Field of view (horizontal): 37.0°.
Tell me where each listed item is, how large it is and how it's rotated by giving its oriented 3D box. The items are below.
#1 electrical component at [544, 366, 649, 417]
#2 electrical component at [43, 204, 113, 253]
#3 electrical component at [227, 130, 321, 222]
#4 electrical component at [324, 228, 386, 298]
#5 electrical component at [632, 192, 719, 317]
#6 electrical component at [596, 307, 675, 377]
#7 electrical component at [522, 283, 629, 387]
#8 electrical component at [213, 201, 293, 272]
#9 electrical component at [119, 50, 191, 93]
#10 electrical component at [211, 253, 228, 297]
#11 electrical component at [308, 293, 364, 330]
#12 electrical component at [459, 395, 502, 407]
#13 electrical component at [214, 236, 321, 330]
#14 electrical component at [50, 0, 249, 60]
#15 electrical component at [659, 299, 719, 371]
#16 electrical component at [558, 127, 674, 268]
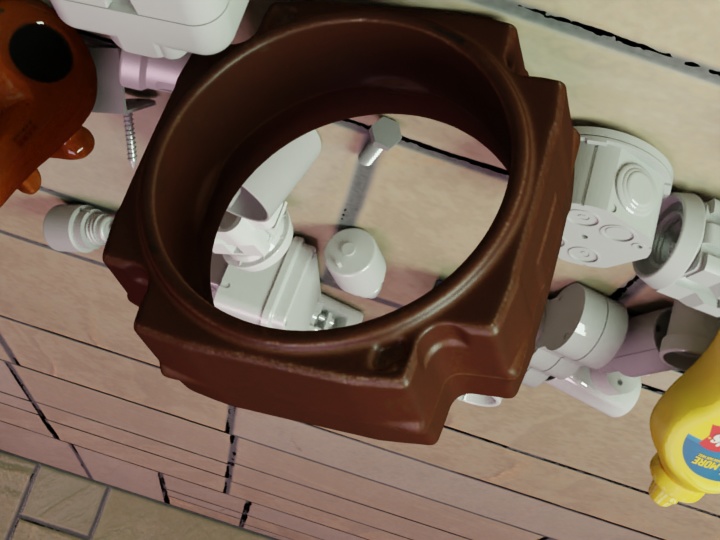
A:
[{"bbox_3d":[0.193,0.081,0.850,0.077,0.043,0.079,28,156,-24],"label":"electrical component"},{"bbox_3d":[-0.229,-0.034,0.901,0.078,0.040,0.040,3,154,32],"label":"electrical component"},{"bbox_3d":[-0.082,-0.076,0.687,0.099,0.064,0.099,28,166,8],"label":"electrical component"},{"bbox_3d":[0.000,0.000,0.807,0.040,0.040,0.078,10,157,20],"label":"electrical component"},{"bbox_3d":[0.193,-0.010,0.611,0.057,0.058,0.078,20,159,-13],"label":"electrical component"},{"bbox_3d":[0.202,0.055,0.780,0.043,0.043,0.081,26,157,-20],"label":"electrical component"},{"bbox_3d":[0.129,0.044,0.799,0.074,0.052,0.138,24,158,-15],"label":"electrical component"},{"bbox_3d":[-0.083,-0.035,0.765,0.078,0.058,0.057,4,152,32],"label":"electrical component"},{"bbox_3d":[-0.108,-0.118,0.607,0.046,0.040,0.040,12,159,-4],"label":"electrical component"},{"bbox_3d":[-0.144,-0.003,0.901,0.100,0.048,0.099,15,158,6],"label":"electrical component"},{"bbox_3d":[-0.039,0.060,0.968,0.056,0.050,0.089,27,157,-22],"label":"electrical component"},{"bbox_3d":[0.103,0.087,0.930,0.055,0.047,0.055,15,158,6],"label":"electrical component"},{"bbox_3d":[-0.072,0.022,0.866,0.057,0.078,0.113,18,159,8],"label":"electrical component"},{"bbox_3d":[-0.104,-0.143,0.521,0.095,0.053,0.059,14,158,10],"label":"electrical component"},{"bbox_3d":[0.226,0.041,0.724,0.040,0.046,0.040,15,158,6],"label":"electrical component"},{"bbox_3d":[0.129,-0.040,0.595,0.080,0.051,0.080,15,158,6],"label":"electrical component"}]
